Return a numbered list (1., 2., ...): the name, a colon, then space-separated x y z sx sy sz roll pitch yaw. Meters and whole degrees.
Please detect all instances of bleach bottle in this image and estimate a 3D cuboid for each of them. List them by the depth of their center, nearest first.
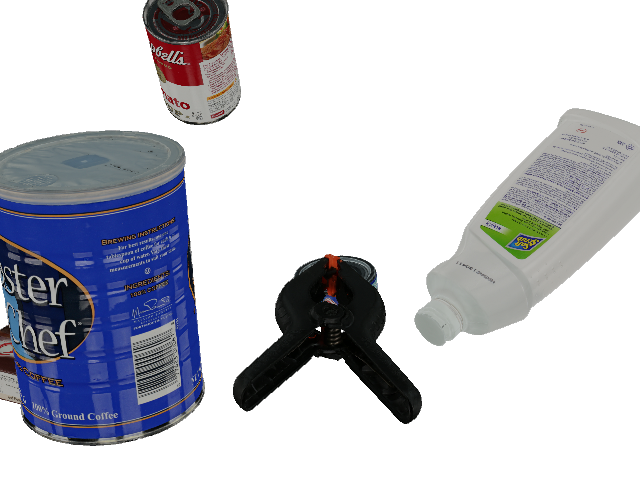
1. bleach bottle: 0.158 -0.007 0.821 0.250 0.068 0.103 -38 43 -28

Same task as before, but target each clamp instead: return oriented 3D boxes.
1. clamp: 0.016 0.068 0.739 0.120 0.039 0.171 14 34 3

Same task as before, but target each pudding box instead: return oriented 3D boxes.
1. pudding box: -0.267 0.116 0.997 0.114 0.039 0.089 7 22 22

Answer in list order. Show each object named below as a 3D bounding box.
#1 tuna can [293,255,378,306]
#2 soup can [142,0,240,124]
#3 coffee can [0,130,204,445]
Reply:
1. tuna can: 0.016 0.048 1.076 0.086 0.034 0.086 -4 25 2
2. soup can: -0.103 -0.152 0.877 0.068 0.068 0.102 0 -33 3
3. coffee can: -0.118 0.022 0.571 0.103 0.140 0.103 -2 22 1
